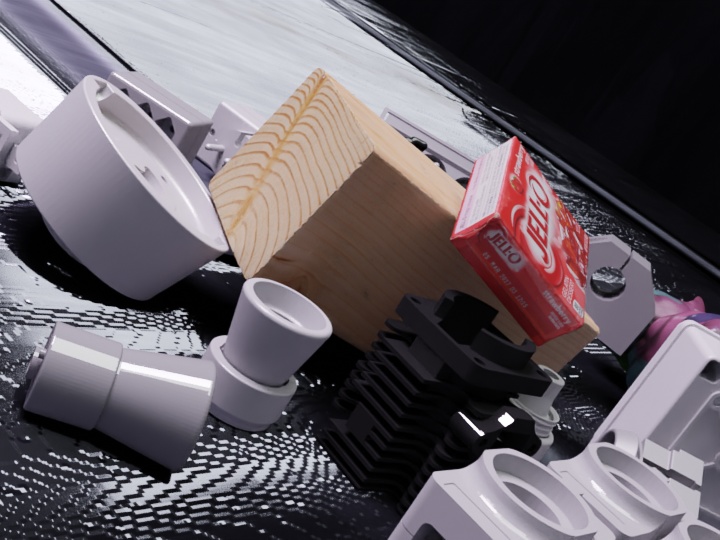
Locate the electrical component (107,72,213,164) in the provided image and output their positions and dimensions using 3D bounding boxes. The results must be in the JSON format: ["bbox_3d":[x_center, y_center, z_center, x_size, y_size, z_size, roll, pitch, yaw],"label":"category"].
[{"bbox_3d":[-0.136,-0.098,0.733,0.066,0.047,0.077,34,16,7],"label":"electrical component"}]

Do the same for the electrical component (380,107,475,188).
[{"bbox_3d":[0.054,-0.081,0.979,0.121,0.078,0.063,30,-14,-5],"label":"electrical component"}]

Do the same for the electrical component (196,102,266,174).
[{"bbox_3d":[-0.083,-0.082,0.778,0.083,0.047,0.076,38,17,20],"label":"electrical component"}]

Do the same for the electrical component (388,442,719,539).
[{"bbox_3d":[0.103,0.133,0.462,0.105,0.060,0.186,42,19,33],"label":"electrical component"}]

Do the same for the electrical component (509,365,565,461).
[{"bbox_3d":[0.086,0.081,0.580,0.043,0.062,0.043,29,17,-9],"label":"electrical component"}]

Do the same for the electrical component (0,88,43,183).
[{"bbox_3d":[-0.201,-0.073,0.553,0.081,0.042,0.064,39,14,23],"label":"electrical component"}]

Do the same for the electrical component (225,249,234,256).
[{"bbox_3d":[-0.066,-0.024,0.653,0.065,0.044,0.044,14,23,-34],"label":"electrical component"}]

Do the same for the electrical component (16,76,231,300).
[{"bbox_3d":[-0.121,-0.035,0.531,0.108,0.060,0.108,52,8,-10],"label":"electrical component"}]

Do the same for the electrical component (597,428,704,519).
[{"bbox_3d":[0.160,0.122,0.614,0.055,0.048,0.066,28,42,0],"label":"electrical component"}]

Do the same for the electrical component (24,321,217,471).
[{"bbox_3d":[-0.092,0.045,0.405,0.065,0.044,0.044,21,19,-16],"label":"electrical component"}]

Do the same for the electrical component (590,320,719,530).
[{"bbox_3d":[0.220,0.104,0.670,0.109,0.108,0.056,28,19,-13],"label":"electrical component"}]

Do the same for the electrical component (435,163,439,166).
[{"bbox_3d":[0.031,-0.043,0.739,0.052,0.073,0.138,37,-6,0],"label":"electrical component"}]

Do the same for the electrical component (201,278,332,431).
[{"bbox_3d":[-0.045,0.038,0.482,0.045,0.055,0.045,29,16,-9],"label":"electrical component"}]
